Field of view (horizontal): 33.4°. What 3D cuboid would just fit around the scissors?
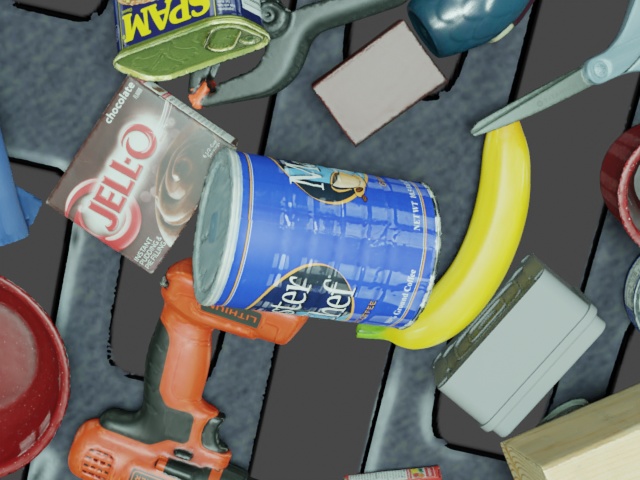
[{"bbox_3d":[0.192,-0.137,0.726,0.201,0.016,0.096,-11,96,-3],"label":"scissors"}]

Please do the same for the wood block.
[{"bbox_3d":[0.238,0.140,0.696,0.206,0.090,0.091,-22,93,-7],"label":"wood block"}]

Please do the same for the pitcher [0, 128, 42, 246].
[{"bbox_3d":[-0.289,-0.099,0.692,0.145,0.149,0.243,-9,98,9],"label":"pitcher"}]

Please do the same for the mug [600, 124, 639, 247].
[{"bbox_3d":[0.241,-0.049,0.719,0.093,0.081,0.117,14,102,-2],"label":"mug"}]

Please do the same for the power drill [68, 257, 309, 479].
[{"bbox_3d":[-0.072,0.120,0.771,0.184,0.057,0.188,20,101,-3],"label":"power drill"}]

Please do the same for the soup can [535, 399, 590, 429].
[{"bbox_3d":[0.203,0.173,0.772,0.068,0.068,0.102,-44,97,9],"label":"soup can"}]

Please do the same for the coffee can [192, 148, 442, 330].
[{"bbox_3d":[-0.005,0.001,0.705,0.140,0.103,0.103,9,102,-17],"label":"coffee can"}]

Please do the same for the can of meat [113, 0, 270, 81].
[{"bbox_3d":[-0.088,-0.160,0.693,0.102,0.057,0.084,-13,78,28],"label":"can of meat"}]

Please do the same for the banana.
[{"bbox_3d":[0.103,0.006,0.755,0.069,0.037,0.198,31,100,-5],"label":"banana"}]

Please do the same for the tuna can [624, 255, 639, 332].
[{"bbox_3d":[0.262,0.040,0.760,0.086,0.033,0.086,0,101,1],"label":"tuna can"}]

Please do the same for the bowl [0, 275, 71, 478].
[{"bbox_3d":[-0.254,0.090,0.770,0.162,0.055,0.162,0,101,1],"label":"bowl"}]

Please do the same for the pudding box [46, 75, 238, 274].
[{"bbox_3d":[-0.123,-0.047,0.748,0.090,0.039,0.113,34,100,-6],"label":"pudding box"}]

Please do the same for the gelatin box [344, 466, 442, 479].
[{"bbox_3d":[0.059,0.218,0.803,0.073,0.030,0.089,-6,104,2],"label":"gelatin box"}]

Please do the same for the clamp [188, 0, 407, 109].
[{"bbox_3d":[-0.035,-0.164,0.724,0.171,0.039,0.120,-38,85,10],"label":"clamp"}]

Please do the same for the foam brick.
[{"bbox_3d":[0.039,-0.107,0.726,0.078,0.053,0.051,-35,99,8],"label":"foam brick"}]
